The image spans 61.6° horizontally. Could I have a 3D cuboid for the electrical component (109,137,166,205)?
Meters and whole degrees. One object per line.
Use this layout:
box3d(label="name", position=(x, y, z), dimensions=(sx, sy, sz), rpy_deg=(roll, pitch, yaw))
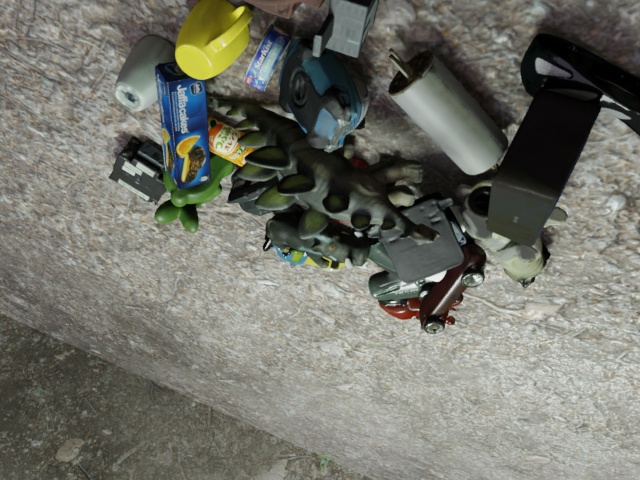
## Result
box3d(label="electrical component", position=(-0.353, -0.141, 1.088), dimensions=(0.115, 0.058, 0.134), rpy_deg=(33, 145, -19))

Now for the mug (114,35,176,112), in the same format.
box3d(label="mug", position=(-0.280, -0.250, 0.844), dimensions=(0.080, 0.107, 0.109), rpy_deg=(39, 142, -21))

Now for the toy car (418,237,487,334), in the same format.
box3d(label="toy car", position=(0.230, 0.085, 0.945), dimensions=(0.053, 0.089, 0.202), rpy_deg=(11, 131, -15))

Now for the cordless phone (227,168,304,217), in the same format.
box3d(label="cordless phone", position=(-0.067, -0.077, 1.010), dimensions=(0.147, 0.089, 0.184), rpy_deg=(-15, 143, 41))

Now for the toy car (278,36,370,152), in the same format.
box3d(label="toy car", position=(0.015, -0.201, 0.738), dimensions=(0.162, 0.103, 0.109), rpy_deg=(58, 143, 28))

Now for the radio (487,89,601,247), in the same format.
box3d(label="radio", position=(0.270, -0.080, 0.671), dimensions=(0.073, 0.131, 0.229), rpy_deg=(25, 175, 18))

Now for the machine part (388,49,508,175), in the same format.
box3d(label="machine part", position=(0.174, -0.167, 0.723), dimensions=(0.243, 0.079, 0.079), rpy_deg=(38, 144, -24))

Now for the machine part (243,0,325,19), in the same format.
box3d(label="machine part", position=(-0.059, -0.360, 0.578), dimensions=(0.201, 0.087, 0.201), rpy_deg=(26, 147, -3))

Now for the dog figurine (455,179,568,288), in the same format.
box3d(label="dog figurine", position=(0.293, -0.009, 0.874), dimensions=(0.172, 0.121, 0.190), rpy_deg=(50, 175, 21))

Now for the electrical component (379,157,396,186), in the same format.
box3d(label="electrical component", position=(0.105, -0.081, 0.874), dimensions=(0.045, 0.102, 0.078), rpy_deg=(12, 169, 27))

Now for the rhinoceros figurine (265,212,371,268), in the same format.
box3d(label="rhinoceros figurine", position=(-0.002, -0.003, 0.950), dimensions=(0.190, 0.073, 0.112), rpy_deg=(19, 162, 17))

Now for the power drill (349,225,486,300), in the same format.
box3d(label="power drill", position=(0.166, 0.032, 1.017), dimensions=(0.232, 0.086, 0.207), rpy_deg=(-23, 134, 36))

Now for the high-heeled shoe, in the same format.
box3d(label="high-heeled shoe", position=(0.356, -0.177, 0.595), dimensions=(0.249, 0.086, 0.145), rpy_deg=(3, 141, 33))

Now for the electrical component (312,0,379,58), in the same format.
box3d(label="electrical component", position=(0.033, -0.259, 0.636), dimensions=(0.048, 0.119, 0.074), rpy_deg=(19, 144, 6))

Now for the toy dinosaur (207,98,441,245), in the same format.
box3d(label="toy dinosaur", position=(-0.015, -0.120, 0.794), dimensions=(0.472, 0.198, 0.104), rpy_deg=(42, 147, 34))

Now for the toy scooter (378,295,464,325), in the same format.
box3d(label="toy scooter", position=(0.220, 0.141, 1.139), dimensions=(0.184, 0.075, 0.135), rpy_deg=(-6, 139, 30))

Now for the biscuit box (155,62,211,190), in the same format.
box3d(label="biscuit box", position=(-0.214, -0.178, 0.845), dimensions=(0.059, 0.063, 0.202), rpy_deg=(51, 149, 35))

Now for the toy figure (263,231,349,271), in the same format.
box3d(label="toy figure", position=(-0.017, 0.011, 1.055), dimensions=(0.180, 0.082, 0.089), rpy_deg=(16, 155, -18))

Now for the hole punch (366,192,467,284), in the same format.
box3d(label="hole punch", position=(0.161, -0.009, 0.840), dimensions=(0.142, 0.092, 0.115), rpy_deg=(-23, 98, 26))

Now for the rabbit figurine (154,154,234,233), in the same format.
box3d(label="rabbit figurine", position=(-0.243, -0.094, 1.030), dimensions=(0.121, 0.159, 0.170), rpy_deg=(18, 163, -11))
